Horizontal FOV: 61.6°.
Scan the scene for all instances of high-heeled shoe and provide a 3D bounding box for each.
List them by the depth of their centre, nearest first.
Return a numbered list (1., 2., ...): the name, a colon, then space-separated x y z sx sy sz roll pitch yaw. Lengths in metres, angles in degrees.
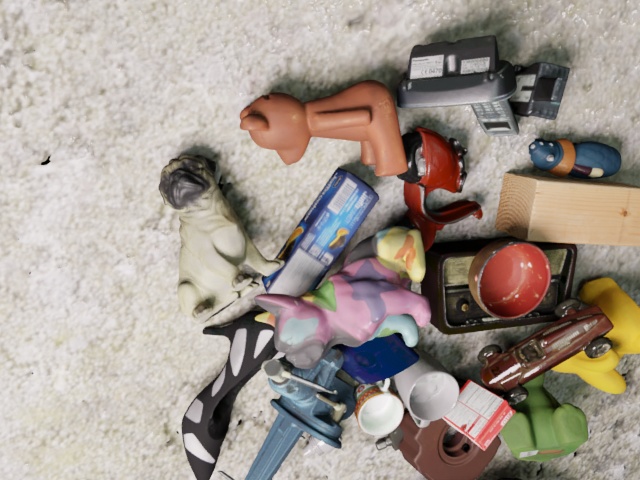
1. high-heeled shoe: -0.109 0.222 0.750 0.145 0.086 0.248 1 89 23

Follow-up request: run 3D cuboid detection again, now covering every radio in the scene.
1. radio: 0.271 0.066 0.829 0.230 0.073 0.131 -4 105 -11

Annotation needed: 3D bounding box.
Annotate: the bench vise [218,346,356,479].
1. bench vise: -0.038 0.255 0.744 0.240 0.129 0.223 -58 153 -11

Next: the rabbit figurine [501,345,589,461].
1. rabbit figurine: 0.348 0.256 0.864 0.121 0.170 0.159 -16 144 18

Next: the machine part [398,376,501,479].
1. machine part: 0.216 0.317 0.878 0.179 0.056 0.179 -4 101 -21

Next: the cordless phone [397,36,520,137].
1. cordless phone: 0.199 -0.188 0.739 0.184 0.147 0.088 28 68 -58

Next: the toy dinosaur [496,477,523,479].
1. toy dinosaur: 0.273 0.452 0.872 0.405 0.131 0.192 -19 147 -15

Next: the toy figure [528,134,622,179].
1. toy figure: 0.378 -0.122 0.810 0.154 0.064 0.057 3 112 -15

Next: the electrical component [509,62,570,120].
1. electrical component: 0.308 -0.206 0.743 0.048 0.119 0.074 7 100 -14

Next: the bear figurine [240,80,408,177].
1. bear figurine: 0.000 -0.134 0.693 0.196 0.120 0.131 -16 111 -7

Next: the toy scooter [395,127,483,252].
1. toy scooter: 0.174 -0.072 0.771 0.135 0.075 0.183 -6 109 -11

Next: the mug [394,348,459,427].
1. mug: 0.154 0.222 0.826 0.081 0.107 0.109 -6 110 -10

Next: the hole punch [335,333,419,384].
1. hole punch: 0.072 0.154 0.802 0.116 0.092 0.142 -42 113 4

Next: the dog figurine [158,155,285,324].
1. dog figurine: -0.165 0.002 0.717 0.172 0.121 0.190 -39 82 21

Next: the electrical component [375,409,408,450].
1. electrical component: 0.132 0.311 0.889 0.094 0.021 0.063 -18 107 -7

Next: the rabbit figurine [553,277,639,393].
1. rabbit figurine: 0.441 0.169 0.870 0.173 0.162 0.121 -24 122 13

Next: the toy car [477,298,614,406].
1. toy car: 0.326 0.162 0.790 0.202 0.089 0.053 -37 136 18

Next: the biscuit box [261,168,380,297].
1. biscuit box: -0.002 -0.002 0.755 0.059 0.063 0.202 34 94 -18

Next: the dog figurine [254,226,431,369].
1. dog figurine: 0.025 0.068 0.693 0.219 0.108 0.191 1 64 -7
